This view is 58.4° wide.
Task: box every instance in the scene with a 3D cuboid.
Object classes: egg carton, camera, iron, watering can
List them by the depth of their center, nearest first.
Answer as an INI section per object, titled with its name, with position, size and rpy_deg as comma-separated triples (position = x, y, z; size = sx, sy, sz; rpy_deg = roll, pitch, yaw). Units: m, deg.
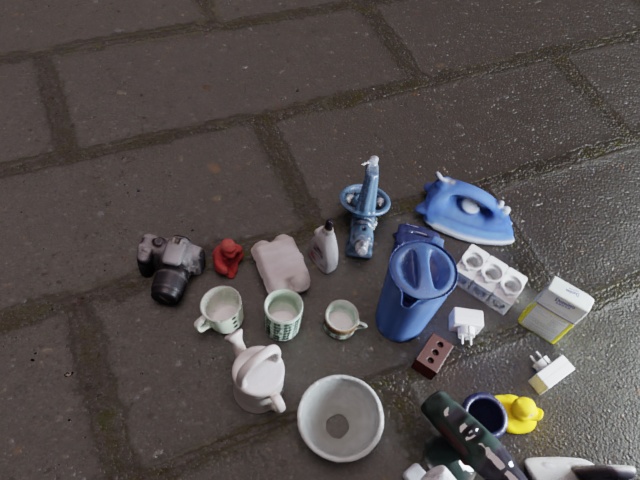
[watering can]
position = -0.123, 0.249, 1.087
size = 0.172, 0.194, 0.101
rpy_deg = 30, 59, 12
[camera]
position = -0.333, 0.062, 1.237
size = 0.143, 0.101, 0.137
rpy_deg = 11, 57, 0
[egg carton]
position = -0.087, 0.059, 1.287
size = 0.107, 0.069, 0.150
rpy_deg = -18, 61, -17
[iron]
position = 0.370, -0.080, 1.389
size = 0.258, 0.141, 0.119
rpy_deg = 22, 58, 7

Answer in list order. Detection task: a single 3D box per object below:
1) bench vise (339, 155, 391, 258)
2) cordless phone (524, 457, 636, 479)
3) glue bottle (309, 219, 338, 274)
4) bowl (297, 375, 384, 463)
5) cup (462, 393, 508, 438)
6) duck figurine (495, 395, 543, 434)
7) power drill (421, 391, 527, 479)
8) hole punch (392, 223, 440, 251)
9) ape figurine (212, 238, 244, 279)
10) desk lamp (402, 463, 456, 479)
[bench vise]
position = 0.115, -0.073, 1.306
size = 0.121, 0.220, 0.207
rpy_deg = -8, 59, -12
[cordless phone]
position = 0.472, 0.430, 1.049
size = 0.147, 0.185, 0.094
rpy_deg = 0, 57, -6
[glue bottle]
position = 0.012, 0.005, 1.272
size = 0.037, 0.173, 0.078
rpy_deg = -33, 66, -24
[bowl]
position = 0.036, 0.353, 1.111
size = 0.167, 0.075, 0.167
rpy_deg = 3, 57, -5
[cup]
position = 0.306, 0.369, 1.121
size = 0.091, 0.095, 0.118
rpy_deg = 23, 58, 8
[duck figurine]
position = 0.397, 0.343, 1.155
size = 0.104, 0.086, 0.077
rpy_deg = 20, 57, 6
[power drill]
position = 0.265, 0.389, 1.036
size = 0.076, 0.208, 0.229
rpy_deg = -32, 66, -23
[hole punch]
position = 0.225, 0.005, 1.347
size = 0.108, 0.091, 0.101
rpy_deg = 15, 57, 3
[ape figurine]
position = -0.205, 0.031, 1.277
size = 0.078, 0.092, 0.076
rpy_deg = -32, 66, -24
[desk lamp]
position = 0.217, 0.474, 0.972
size = 0.118, 0.213, 0.203
rpy_deg = -34, 67, -24
